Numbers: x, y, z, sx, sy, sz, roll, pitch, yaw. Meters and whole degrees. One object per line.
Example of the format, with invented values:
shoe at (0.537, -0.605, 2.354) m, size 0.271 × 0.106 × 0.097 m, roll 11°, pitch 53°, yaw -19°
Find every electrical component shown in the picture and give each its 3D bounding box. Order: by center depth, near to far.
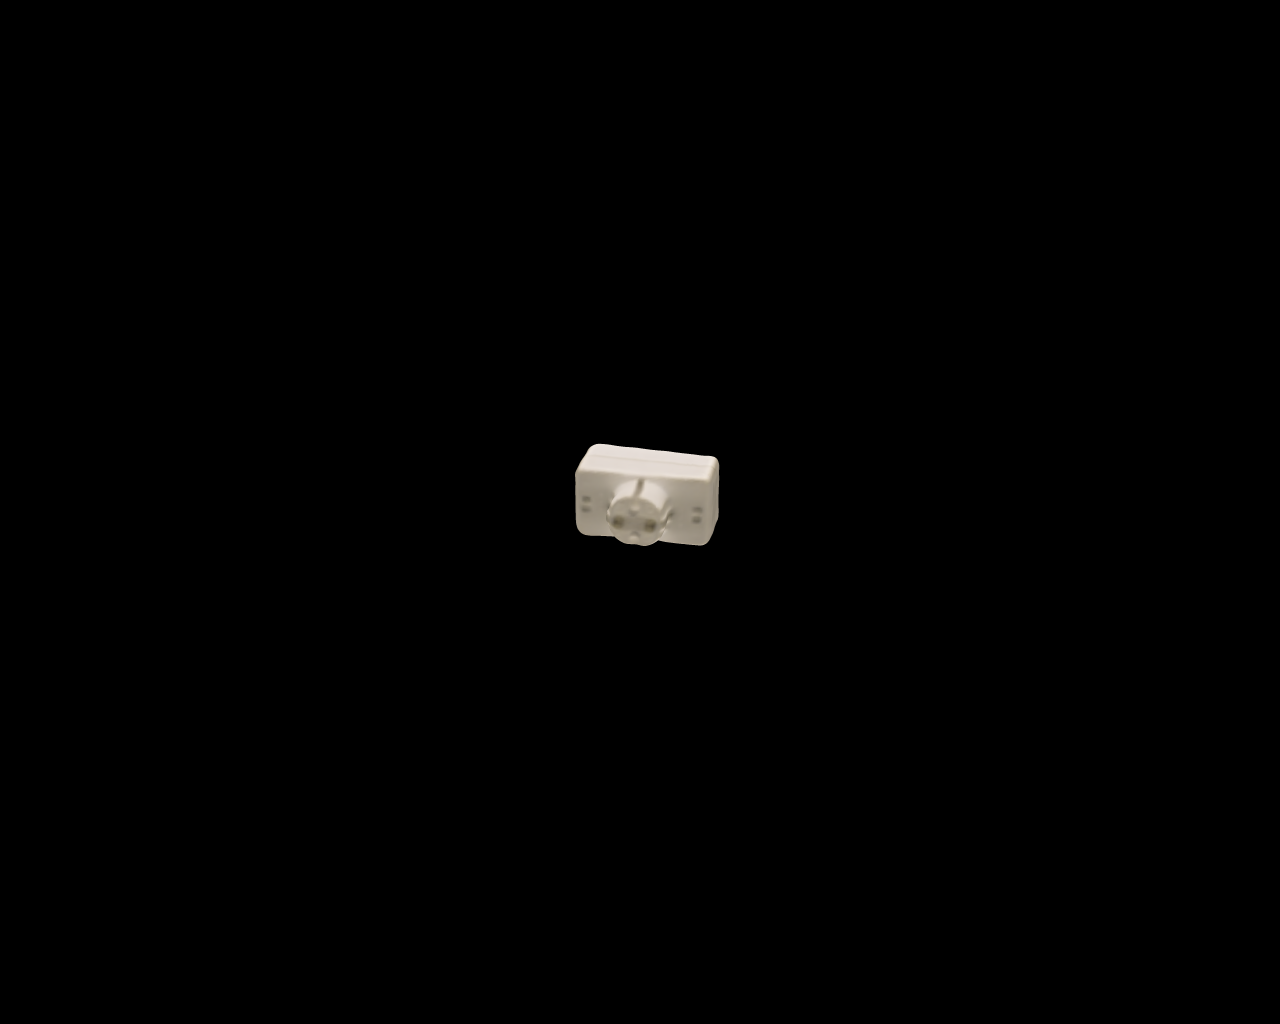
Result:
electrical component at (0.001, -0.003, 0.650) m, size 0.083 × 0.047 × 0.076 m, roll 6°, pitch 28°, yaw 12°
